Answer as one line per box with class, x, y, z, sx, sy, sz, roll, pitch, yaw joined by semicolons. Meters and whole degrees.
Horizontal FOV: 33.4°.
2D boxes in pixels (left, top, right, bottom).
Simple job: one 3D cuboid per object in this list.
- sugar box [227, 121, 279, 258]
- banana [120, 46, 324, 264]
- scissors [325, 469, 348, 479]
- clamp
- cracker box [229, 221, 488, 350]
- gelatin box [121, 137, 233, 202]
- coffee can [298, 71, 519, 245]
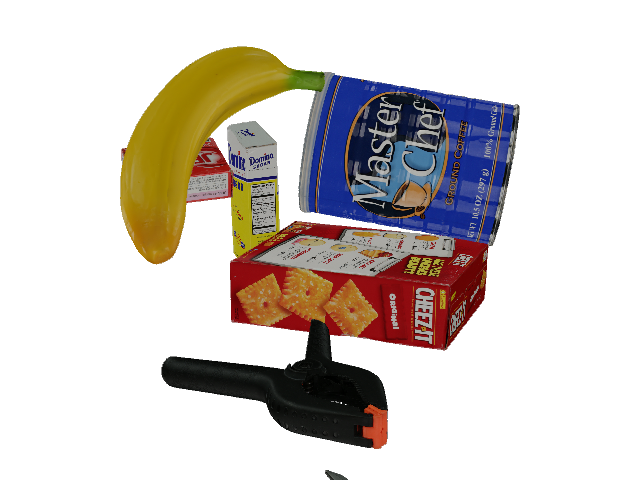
sugar box;-0.082;-0.049;1.312;0.048;0.176;0.093;-11;26;-16
banana;-0.066;-0.062;0.594;0.070;0.037;0.197;19;44;17
scissors;0.084;0.162;0.516;0.096;0.016;0.202;-2;23;-24
clamp;-0.008;0.114;0.872;0.164;0.036;0.210;-17;22;-39
cracker box;0.041;0.040;1.041;0.214;0.072;0.164;7;17;20
gelatin box;-0.130;-0.062;0.963;0.089;0.030;0.073;-9;32;-16
coffee can;0.063;-0.059;0.765;0.140;0.103;0.102;11;1;6
